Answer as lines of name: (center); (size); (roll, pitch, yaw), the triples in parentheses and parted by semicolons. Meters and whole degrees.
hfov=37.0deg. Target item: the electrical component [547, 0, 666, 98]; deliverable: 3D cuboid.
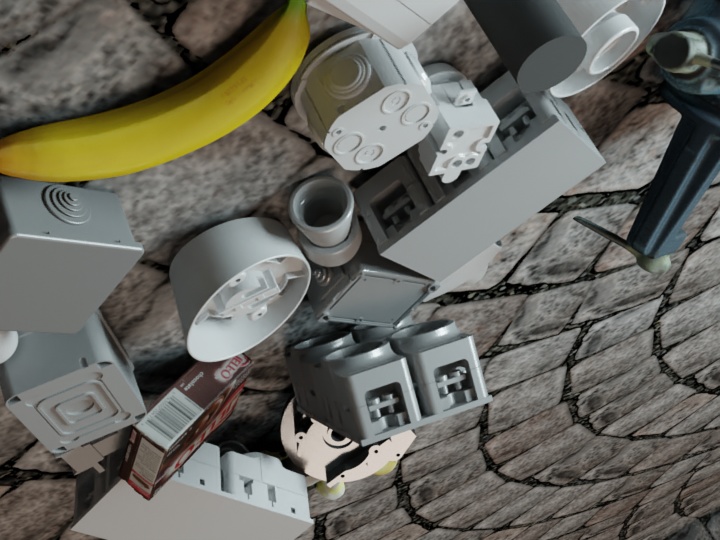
electrical component: (0.137, -0.157, 0.669); (0.099, 0.064, 0.099); (-33, 161, -12)

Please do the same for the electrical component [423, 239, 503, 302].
electrical component: (0.079, -0.009, 0.869); (0.077, 0.043, 0.079); (-36, 151, 18)

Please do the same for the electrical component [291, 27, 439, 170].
electrical component: (0.003, -0.102, 0.639); (0.080, 0.051, 0.080); (-20, 152, -11)

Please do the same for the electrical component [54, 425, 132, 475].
electrical component: (-0.212, 0.125, 0.857); (0.064, 0.042, 0.081); (-24, 153, -7)

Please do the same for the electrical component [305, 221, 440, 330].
electrical component: (0.000, 0.000, 0.807); (0.096, 0.061, 0.061); (9, 137, -40)

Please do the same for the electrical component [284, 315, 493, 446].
electrical component: (0.014, 0.081, 0.864); (0.105, 0.060, 0.186); (-17, -174, -17)

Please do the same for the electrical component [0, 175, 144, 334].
electrical component: (-0.192, -0.008, 0.638); (0.100, 0.048, 0.100); (7, 138, -46)

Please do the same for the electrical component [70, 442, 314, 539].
electrical component: (-0.150, 0.206, 0.974); (0.186, 0.060, 0.105); (26, 126, -31)

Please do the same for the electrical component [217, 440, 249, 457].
electrical component: (-0.132, 0.192, 1.043); (0.040, 0.040, 0.046); (-2, 150, -38)

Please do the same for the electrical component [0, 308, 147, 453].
electrical component: (-0.205, 0.074, 0.758); (0.078, 0.057, 0.113); (-22, 152, -8)

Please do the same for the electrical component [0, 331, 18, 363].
electrical component: (-0.241, 0.037, 0.686); (0.040, 0.040, 0.046); (-21, 157, -10)

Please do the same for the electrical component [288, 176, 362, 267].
electrical component: (-0.023, -0.032, 0.743); (0.045, 0.045, 0.055); (-24, 153, -4)

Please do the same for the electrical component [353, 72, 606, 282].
electrical component: (0.081, -0.067, 0.752); (0.150, 0.061, 0.089); (-37, 150, 19)

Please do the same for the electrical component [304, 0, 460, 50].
electrical component: (0.008, -0.156, 0.539); (0.061, 0.061, 0.096); (-38, 150, 22)

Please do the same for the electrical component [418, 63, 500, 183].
electrical component: (0.054, -0.098, 0.684); (0.048, 0.055, 0.066); (-12, 149, -25)

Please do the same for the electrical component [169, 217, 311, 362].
electrical component: (-0.083, 0.012, 0.747); (0.099, 0.064, 0.099); (-20, 152, -11)
